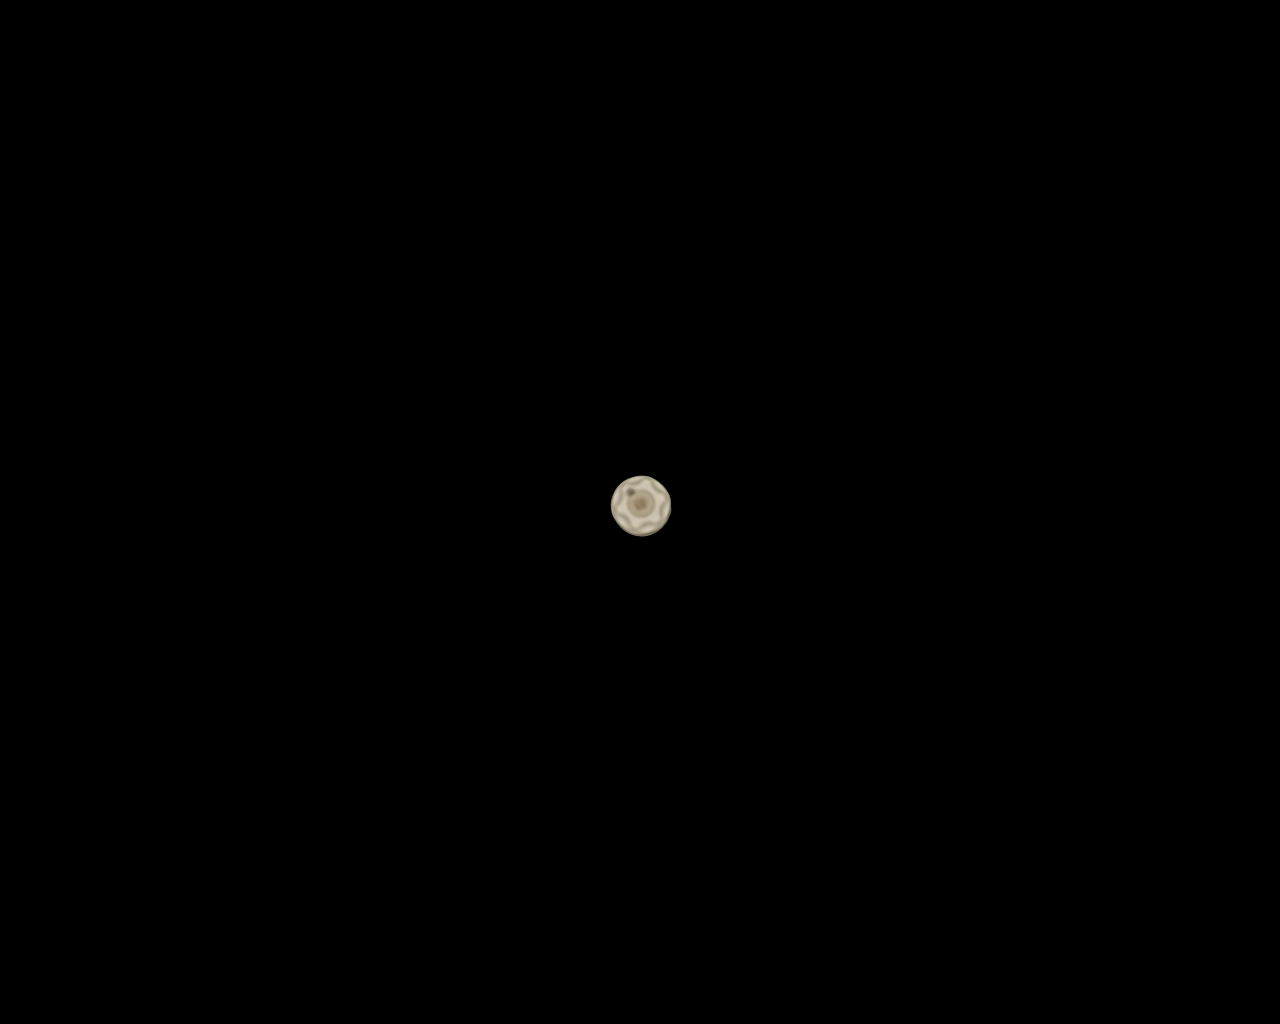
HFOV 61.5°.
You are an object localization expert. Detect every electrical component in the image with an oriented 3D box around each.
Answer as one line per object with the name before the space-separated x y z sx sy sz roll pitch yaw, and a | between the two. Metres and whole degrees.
electrical component | 0.001 -0.003 0.650 0.035 0.035 0.061 0 -4 0
